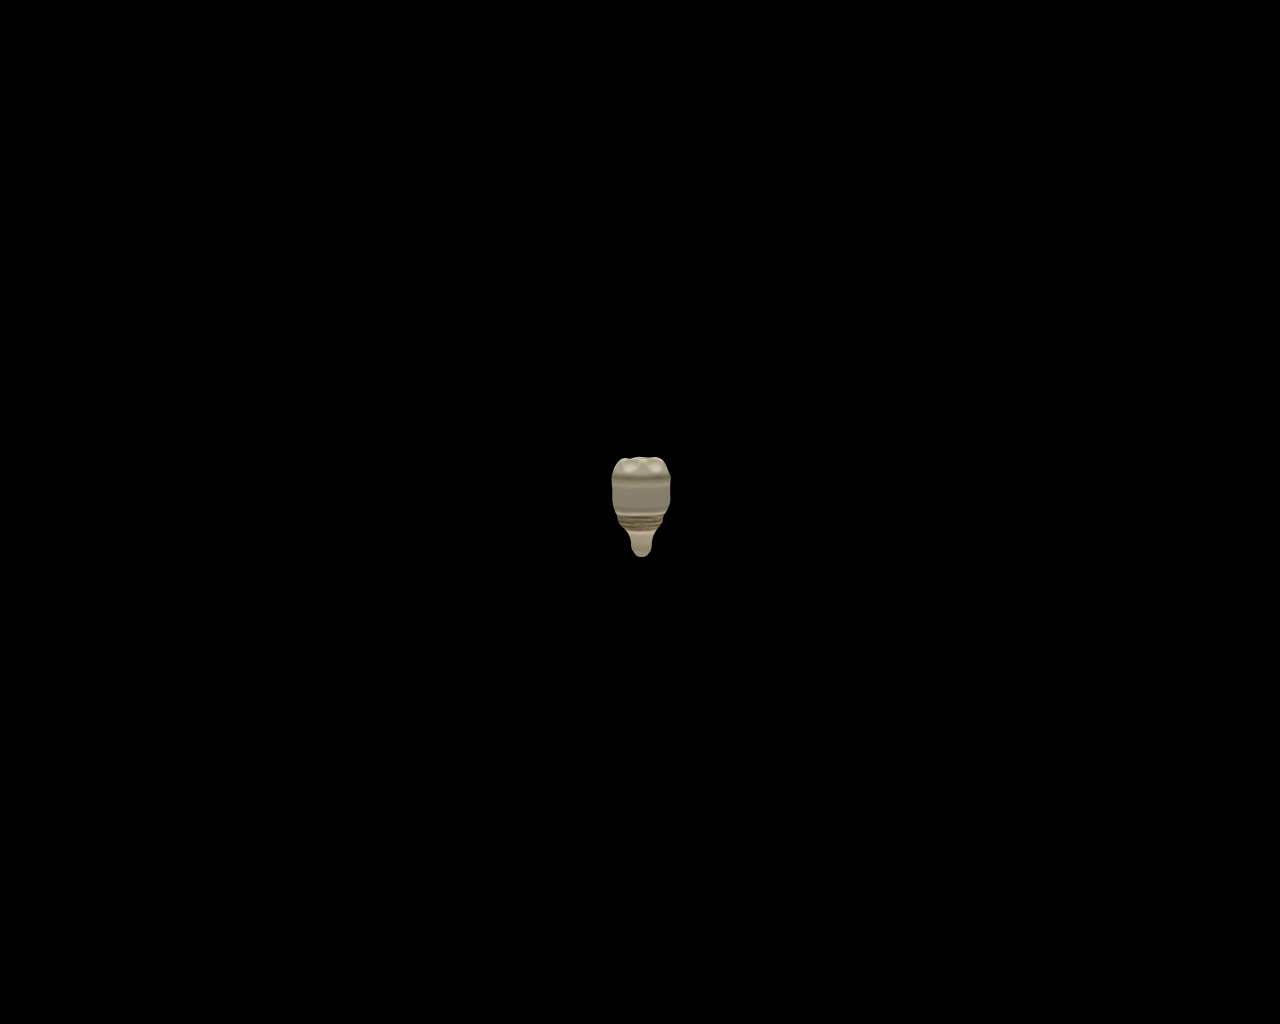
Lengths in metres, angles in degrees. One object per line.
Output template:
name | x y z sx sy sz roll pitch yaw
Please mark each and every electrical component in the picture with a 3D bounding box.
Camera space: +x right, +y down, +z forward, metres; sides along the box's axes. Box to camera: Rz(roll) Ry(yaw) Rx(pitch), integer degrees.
electrical component | 0.001 -0.003 0.650 0.035 0.061 0.035 0 7 0
